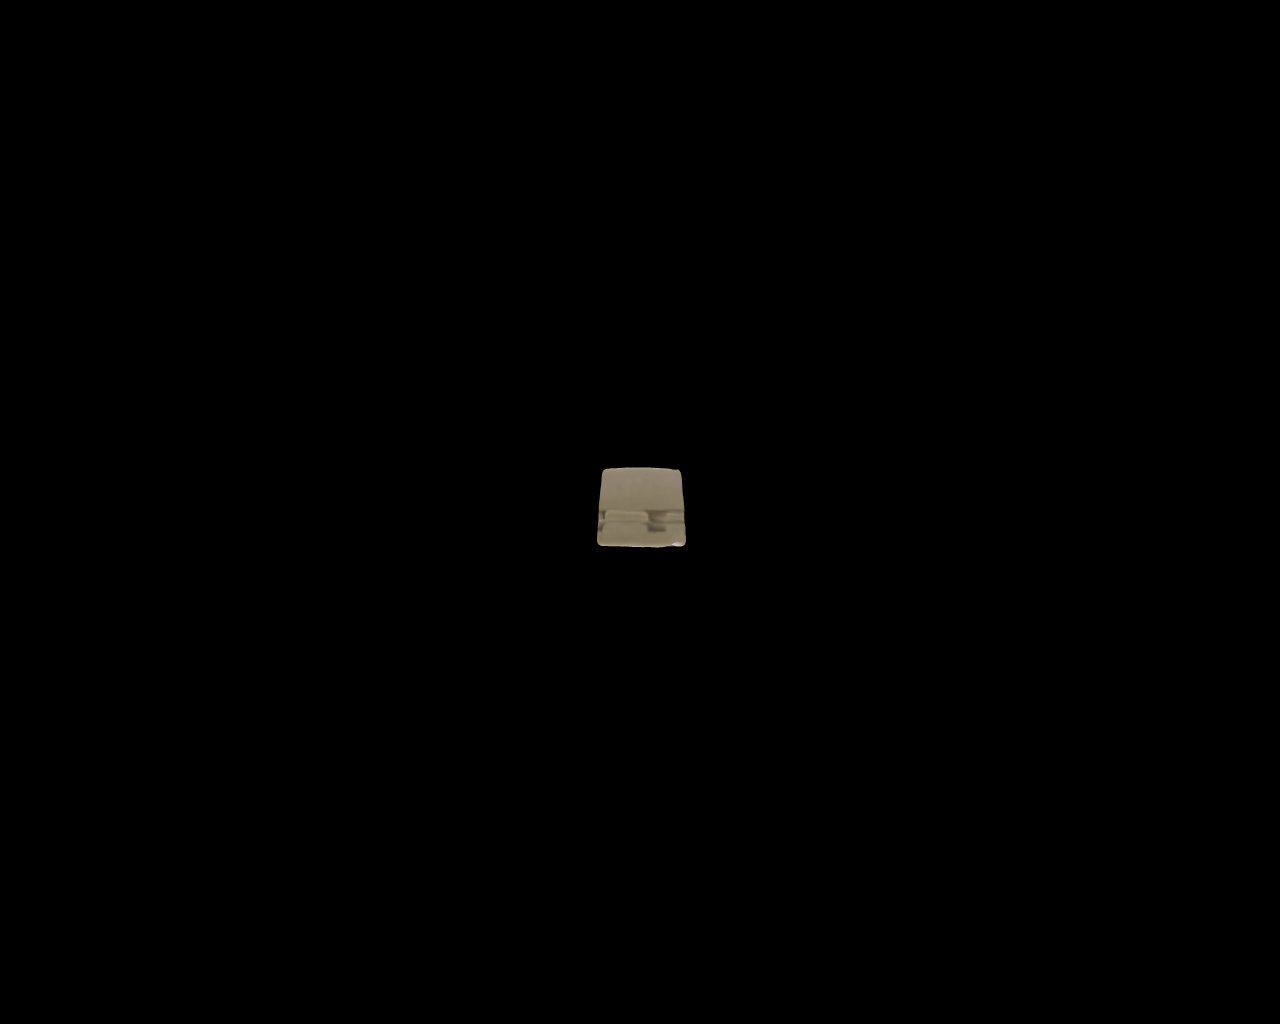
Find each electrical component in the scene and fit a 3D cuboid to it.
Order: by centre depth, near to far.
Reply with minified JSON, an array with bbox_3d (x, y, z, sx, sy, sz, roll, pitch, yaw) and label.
[{"bbox_3d":[0.001,-0.003,0.650,0.055,0.047,0.055,0,-2,0],"label":"electrical component"}]
